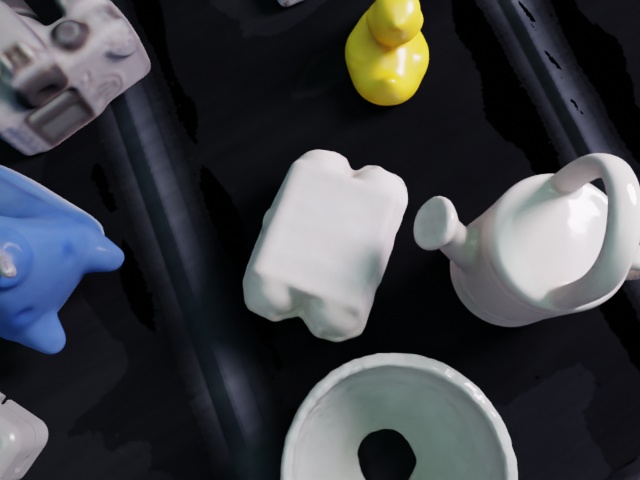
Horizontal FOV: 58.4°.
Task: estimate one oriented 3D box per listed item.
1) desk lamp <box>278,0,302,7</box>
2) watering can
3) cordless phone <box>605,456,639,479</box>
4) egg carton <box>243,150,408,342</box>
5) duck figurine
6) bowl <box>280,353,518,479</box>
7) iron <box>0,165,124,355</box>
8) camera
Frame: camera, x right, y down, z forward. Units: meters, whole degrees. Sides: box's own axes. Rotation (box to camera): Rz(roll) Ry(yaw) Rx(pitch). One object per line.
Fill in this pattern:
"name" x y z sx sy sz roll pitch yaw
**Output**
"desk lamp" -0.032 -0.352 0.474 0.118 0.213 0.203 -27 79 -8
"watering can" 0.157 0.006 0.408 0.173 0.194 0.101 -13 78 -5
"cordless phone" 0.272 0.217 0.367 0.147 0.185 0.094 41 79 7
"egg carton" 0.004 0.002 0.467 0.107 0.069 0.150 19 77 2
"duck figurine" 0.063 -0.178 0.502 0.077 0.086 0.104 4 77 -1
"bowl" 0.054 0.170 0.427 0.167 0.075 0.167 1 77 -2
"iron" -0.288 -0.023 0.424 0.258 0.141 0.119 30 78 5
"camera" -0.244 -0.169 0.481 0.143 0.101 0.136 -41 81 -10
